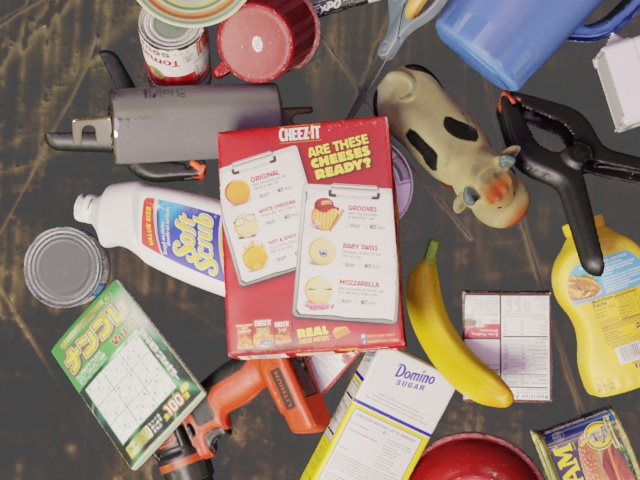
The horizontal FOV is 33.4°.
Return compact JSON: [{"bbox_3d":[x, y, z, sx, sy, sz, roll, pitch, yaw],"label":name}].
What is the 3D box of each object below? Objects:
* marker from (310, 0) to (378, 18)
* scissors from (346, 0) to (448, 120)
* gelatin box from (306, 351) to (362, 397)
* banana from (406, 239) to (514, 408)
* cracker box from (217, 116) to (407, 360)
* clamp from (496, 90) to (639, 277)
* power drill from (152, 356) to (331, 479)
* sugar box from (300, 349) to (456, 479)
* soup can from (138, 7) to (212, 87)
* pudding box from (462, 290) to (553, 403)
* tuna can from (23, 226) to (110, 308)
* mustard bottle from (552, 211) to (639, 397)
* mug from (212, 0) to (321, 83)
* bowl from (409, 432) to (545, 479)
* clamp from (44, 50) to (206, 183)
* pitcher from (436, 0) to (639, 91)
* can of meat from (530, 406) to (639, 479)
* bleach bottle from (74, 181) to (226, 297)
[{"bbox_3d":[0.005,-0.243,1.114,0.121,0.020,0.020,-15,87,6],"label":"marker"},{"bbox_3d":[0.068,-0.213,1.101,0.202,0.016,0.096,-49,43,25],"label":"scissors"},{"bbox_3d":[-0.001,0.110,1.101,0.073,0.030,0.089,41,94,7],"label":"gelatin box"},{"bbox_3d":[0.127,0.094,1.051,0.037,0.070,0.198,-4,52,-28],"label":"banana"},{"bbox_3d":[-0.007,0.001,1.005,0.164,0.072,0.214,-5,80,6],"label":"cracker box"},{"bbox_3d":[0.262,-0.078,1.053,0.164,0.036,0.210,-29,66,-21],"label":"clamp"},{"bbox_3d":[-0.087,0.188,1.077,0.188,0.057,0.184,-25,84,18],"label":"power drill"},{"bbox_3d":[0.057,0.196,1.075,0.093,0.048,0.176,28,89,-13],"label":"sugar box"},{"bbox_3d":[-0.146,-0.193,1.080,0.068,0.102,0.068,1,68,-2],"label":"soup can"},{"bbox_3d":[0.188,0.107,1.075,0.090,0.039,0.113,0,91,8],"label":"pudding box"},{"bbox_3d":[-0.267,0.029,1.132,0.086,0.033,0.086,0,89,6],"label":"tuna can"},{"bbox_3d":[0.282,0.051,1.055,0.096,0.058,0.191,-17,87,-2],"label":"mustard bottle"},{"bbox_3d":[-0.063,-0.200,1.079,0.117,0.081,0.093,-30,101,24],"label":"mug"},{"bbox_3d":[0.153,0.277,1.067,0.162,0.055,0.162,0,89,6],"label":"bowl"},{"bbox_3d":[-0.191,-0.123,1.124,0.171,0.039,0.120,23,88,-1],"label":"clamp"},{"bbox_3d":[0.235,-0.262,1.042,0.149,0.145,0.243,42,97,18],"label":"pitcher"},{"bbox_3d":[0.267,0.223,1.055,0.084,0.057,0.102,-20,87,3],"label":"can of meat"},{"bbox_3d":[-0.136,0.003,1.104,0.251,0.068,0.102,14,90,9],"label":"bleach bottle"}]
